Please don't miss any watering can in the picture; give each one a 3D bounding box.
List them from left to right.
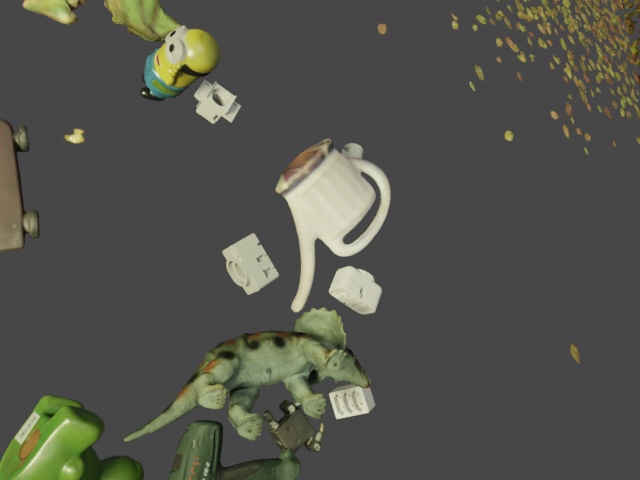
[{"bbox_3d":[0.003,-0.050,0.998,0.223,0.103,0.353,47,63,-10],"label":"watering can"}]

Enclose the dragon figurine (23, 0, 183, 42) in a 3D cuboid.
[{"bbox_3d":[-0.333,-0.483,0.944,0.415,0.122,0.240,-28,107,-37],"label":"dragon figurine"}]
